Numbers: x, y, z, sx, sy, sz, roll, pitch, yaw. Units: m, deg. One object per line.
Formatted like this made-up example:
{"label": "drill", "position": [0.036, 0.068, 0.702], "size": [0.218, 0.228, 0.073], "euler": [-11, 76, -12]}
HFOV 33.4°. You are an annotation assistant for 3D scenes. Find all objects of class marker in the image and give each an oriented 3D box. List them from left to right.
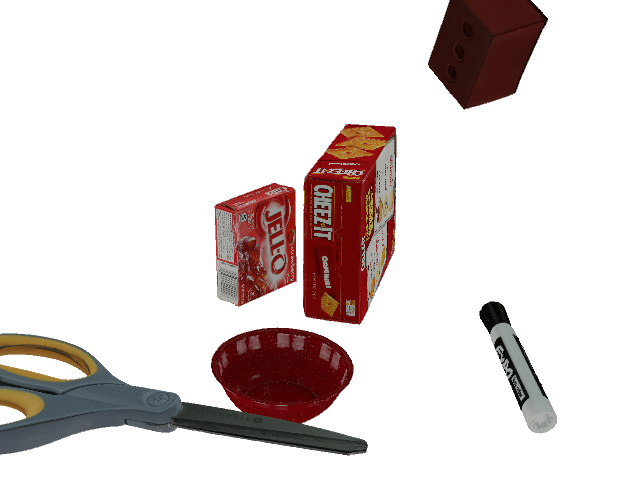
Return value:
{"label": "marker", "position": [0.129, 0.080, 0.710], "size": [0.020, 0.020, 0.121], "euler": [0, 33, -9]}

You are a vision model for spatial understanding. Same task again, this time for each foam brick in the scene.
{"label": "foam brick", "position": [0.121, -0.145, 0.783], "size": [0.051, 0.053, 0.078], "euler": [-22, -29, -24]}

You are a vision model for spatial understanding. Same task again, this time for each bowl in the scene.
{"label": "bowl", "position": [-0.044, 0.163, 1.217], "size": [0.162, 0.055, 0.162], "euler": [2, 26, -1]}

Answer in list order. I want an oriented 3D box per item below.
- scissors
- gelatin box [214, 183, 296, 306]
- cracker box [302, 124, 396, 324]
{"label": "scissors", "position": [-0.089, 0.082, 0.473], "size": [0.202, 0.016, 0.096], "euler": [15, 27, 26]}
{"label": "gelatin box", "position": [-0.054, 0.003, 0.909], "size": [0.030, 0.089, 0.073], "euler": [18, 28, 37]}
{"label": "cracker box", "position": [0.035, -0.026, 1.204], "size": [0.072, 0.164, 0.213], "euler": [5, 22, 13]}
